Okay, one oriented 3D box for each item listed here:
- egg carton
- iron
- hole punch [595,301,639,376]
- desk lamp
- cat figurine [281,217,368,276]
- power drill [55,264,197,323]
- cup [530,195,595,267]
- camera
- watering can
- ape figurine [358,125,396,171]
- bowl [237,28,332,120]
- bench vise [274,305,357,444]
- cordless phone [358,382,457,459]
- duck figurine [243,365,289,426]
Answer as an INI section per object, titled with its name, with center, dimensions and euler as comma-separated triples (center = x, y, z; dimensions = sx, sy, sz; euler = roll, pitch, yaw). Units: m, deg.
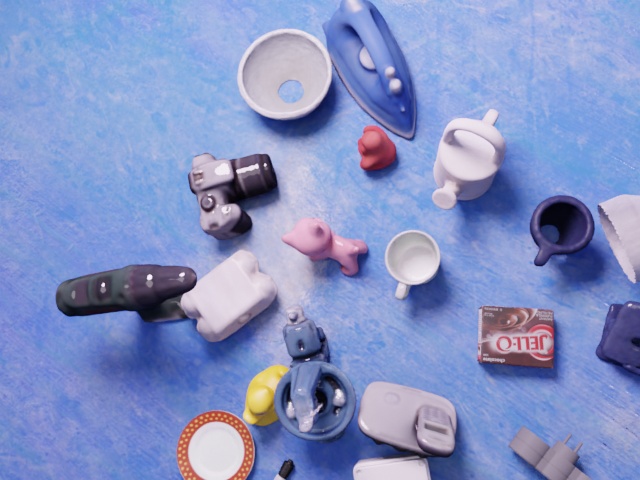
[egg carton]
center = -0.150, 0.094, 0.950
dimensions = 0.150, 0.069, 0.107
euler = -39, 77, -2
[iron]
center = 0.095, -0.303, 0.962
dimensions = 0.118, 0.141, 0.258
euler = -27, 77, 1
[hole punch]
center = 0.482, 0.151, 0.849
dimensions = 0.108, 0.091, 0.101
euler = 20, 82, 11
[desk lamp]
center = 0.490, -0.017, 0.819
dimensions = 0.203, 0.214, 0.118
euler = -20, 77, 3
[cat figurine]
center = 0.008, 0.003, 0.924
dimensions = 0.127, 0.118, 0.067
euler = 19, 82, 11
[power drill]
center = -0.273, 0.083, 0.896
dimensions = 0.229, 0.208, 0.075
euler = -8, 78, 6
[cup]
center = 0.361, -0.004, 0.893
dimensions = 0.091, 0.095, 0.118
euler = 31, 84, 12
[camera]
center = -0.143, -0.088, 0.970
dimensions = 0.136, 0.101, 0.143
euler = -15, 77, 4
[watering can]
center = 0.231, -0.126, 0.883
dimensions = 0.100, 0.194, 0.173
euler = 7, 80, 9
[ape figurine]
center = 0.090, -0.158, 0.959
dimensions = 0.076, 0.092, 0.078
euler = 25, 83, 11
[bowl]
center = -0.057, -0.280, 1.011
dimensions = 0.167, 0.075, 0.167
euler = -1, 79, 7
[bench vise]
center = -0.029, 0.205, 0.836
dimensions = 0.121, 0.220, 0.207
euler = -33, 77, 0
[cordless phone]
center = 0.126, 0.263, 0.823
dimensions = 0.147, 0.185, 0.094
euler = 10, 80, 9
[duck figurine]
center = -0.084, 0.247, 0.903
dimensions = 0.077, 0.086, 0.104
euler = 34, 85, 12
